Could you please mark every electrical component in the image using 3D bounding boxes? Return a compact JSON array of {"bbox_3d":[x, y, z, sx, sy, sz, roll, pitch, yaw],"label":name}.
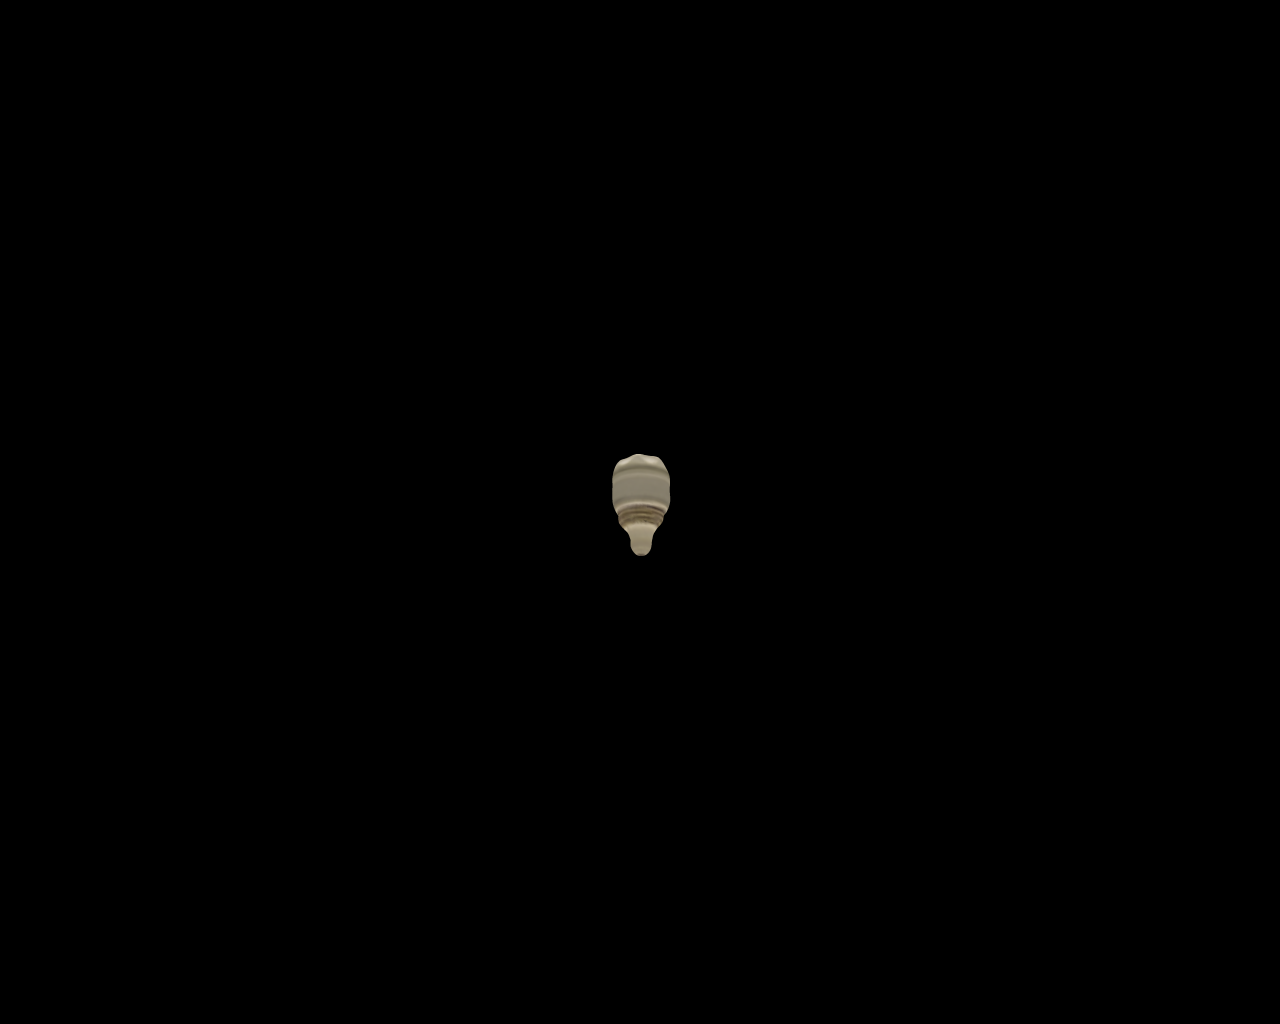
[{"bbox_3d":[0.001,-0.003,0.650,0.035,0.061,0.035,0,-20,0],"label":"electrical component"}]
